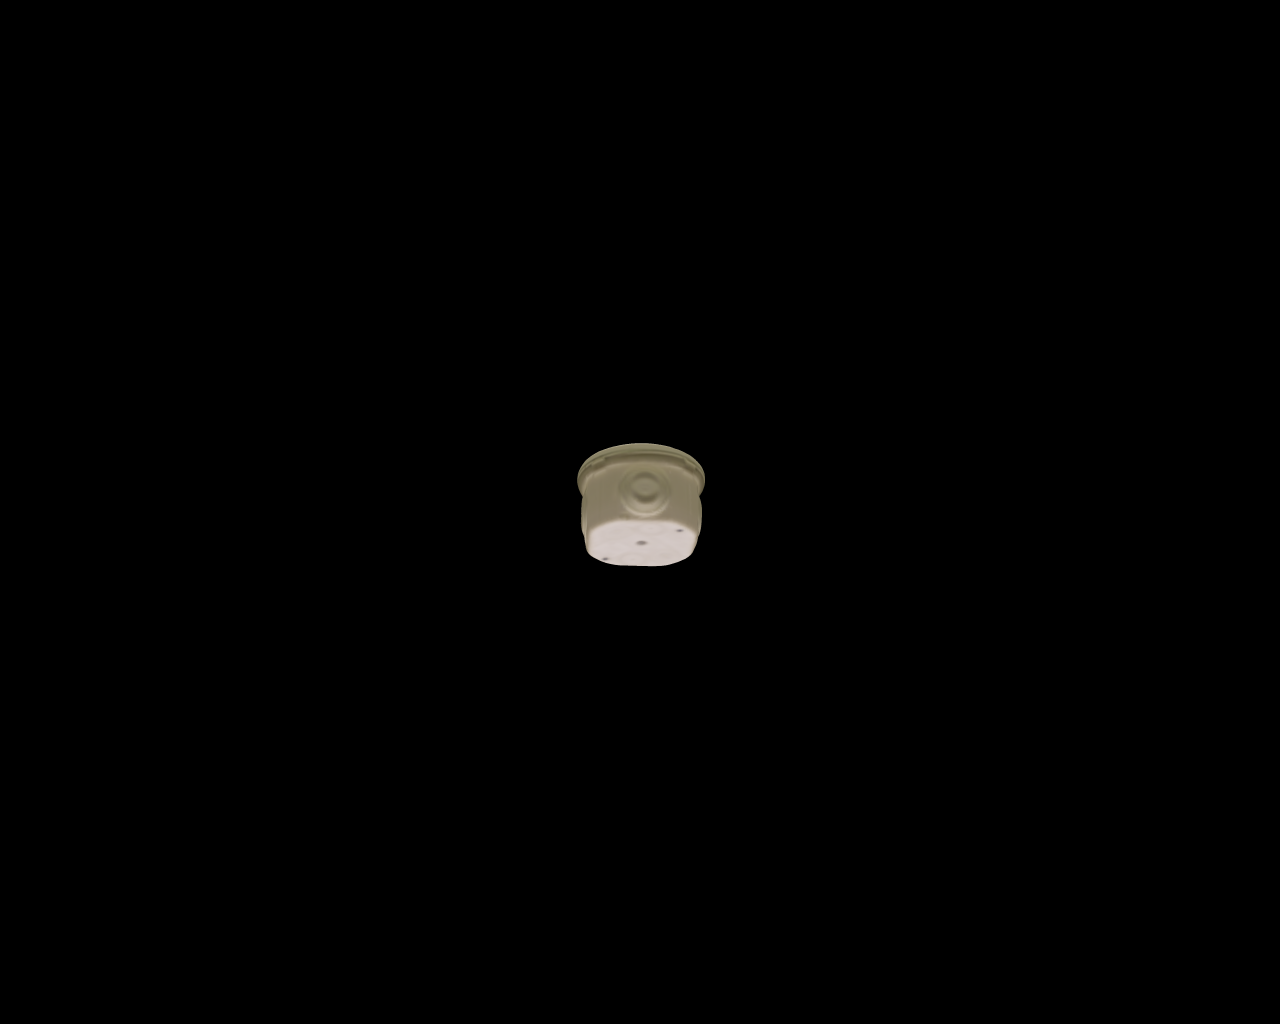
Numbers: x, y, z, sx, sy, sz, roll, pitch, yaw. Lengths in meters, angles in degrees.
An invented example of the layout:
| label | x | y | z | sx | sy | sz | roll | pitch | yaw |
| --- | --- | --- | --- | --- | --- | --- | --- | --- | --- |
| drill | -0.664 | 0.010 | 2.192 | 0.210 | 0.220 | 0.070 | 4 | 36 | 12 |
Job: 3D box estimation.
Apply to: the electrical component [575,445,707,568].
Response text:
| label | x | y | z | sx | sy | sz | roll | pitch | yaw |
| --- | --- | --- | --- | --- | --- | --- | --- | --- | --- |
| electrical component | 0.001 | -0.003 | 0.650 | 0.080 | 0.051 | 0.080 | 0 | -27 | 0 |
